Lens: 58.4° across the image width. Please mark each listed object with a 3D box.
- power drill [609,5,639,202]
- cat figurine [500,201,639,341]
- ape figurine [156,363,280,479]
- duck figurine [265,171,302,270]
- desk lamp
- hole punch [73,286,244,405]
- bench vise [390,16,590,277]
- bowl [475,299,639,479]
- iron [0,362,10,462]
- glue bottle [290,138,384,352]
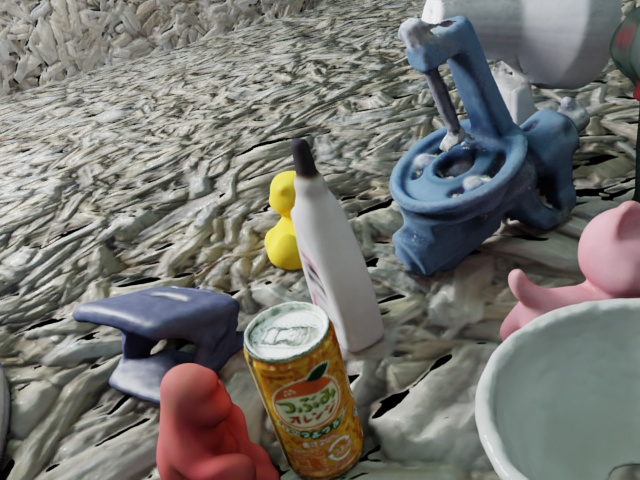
[{"bbox_3d":[0.262,-0.078,0.421,0.075,0.209,0.230,-5,31,17],"label":"power drill"},{"bbox_3d":[0.182,0.025,0.374,0.128,0.118,0.067,-16,29,-1],"label":"cat figurine"},{"bbox_3d":[-0.072,0.118,0.361,0.076,0.092,0.078,-11,30,8],"label":"ape figurine"},{"bbox_3d":[-0.027,-0.027,0.595,0.077,0.086,0.104,-7,30,15],"label":"duck figurine"},{"bbox_3d":[0.190,-0.158,0.587,0.203,0.214,0.117,-17,29,-2],"label":"desk lamp"},{"bbox_3d":[-0.129,0.069,0.473,0.108,0.091,0.101,5,35,31],"label":"hole punch"},{"bbox_3d":[0.138,-0.098,0.502,0.208,0.220,0.121,-35,35,-31],"label":"bench vise"},{"bbox_3d":[0.166,0.107,0.285,0.167,0.075,0.167,-11,30,7],"label":"bowl"},{"bbox_3d":[-0.316,0.123,0.416,0.119,0.142,0.257,-26,31,-19],"label":"iron"},{"bbox_3d":[0.004,0.002,0.441,0.037,0.173,0.078,-26,31,-18],"label":"glue bottle"}]
